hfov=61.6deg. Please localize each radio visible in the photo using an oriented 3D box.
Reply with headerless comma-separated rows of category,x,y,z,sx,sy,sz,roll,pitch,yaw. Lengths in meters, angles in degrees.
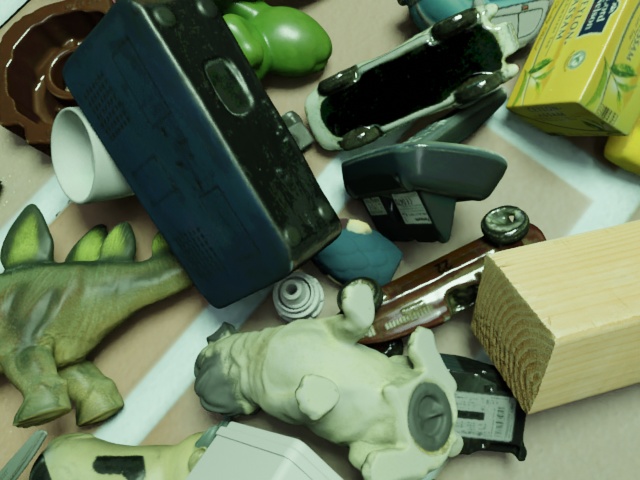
radio,-0.091,-0.067,0.420,0.073,0.131,0.229,-41,102,-44

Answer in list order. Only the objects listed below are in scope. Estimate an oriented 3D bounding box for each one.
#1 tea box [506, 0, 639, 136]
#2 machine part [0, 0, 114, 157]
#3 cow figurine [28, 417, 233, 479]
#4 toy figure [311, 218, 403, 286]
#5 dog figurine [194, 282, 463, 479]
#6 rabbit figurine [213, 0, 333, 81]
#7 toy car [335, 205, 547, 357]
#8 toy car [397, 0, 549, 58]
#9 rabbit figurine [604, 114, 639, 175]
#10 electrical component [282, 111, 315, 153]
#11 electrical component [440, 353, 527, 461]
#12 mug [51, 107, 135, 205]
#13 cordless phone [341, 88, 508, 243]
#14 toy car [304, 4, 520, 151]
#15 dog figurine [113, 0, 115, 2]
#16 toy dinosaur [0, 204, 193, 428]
tea box,0.253,-0.182,0.481,0.068,0.098,0.169,25,90,-20
machine part,-0.250,-0.169,0.564,0.179,0.056,0.179,-1,75,5
cow figurine,-0.144,0.206,0.448,0.195,0.085,0.127,7,82,7
toy figure,-0.002,0.000,0.497,0.155,0.058,0.064,25,91,7
dog figurine,-0.001,0.128,0.441,0.172,0.191,0.121,51,52,-12
rabbit figurine,-0.076,-0.183,0.542,0.170,0.121,0.159,-26,67,-21
toy car,0.105,0.046,0.461,0.202,0.089,0.053,-26,41,-4
toy car,0.164,-0.228,0.531,0.162,0.109,0.102,-15,100,-17
rabbit figurine,0.368,-0.122,0.490,0.173,0.122,0.162,17,68,-6
electrical component,-0.050,-0.087,0.517,0.102,0.078,0.045,-37,93,-19
electrical component,0.112,0.134,0.450,0.119,0.048,0.074,9,96,2
mug,-0.179,-0.091,0.496,0.081,0.107,0.109,12,105,37
cordless phone,0.121,-0.084,0.473,0.184,0.147,0.088,-39,102,-15
toy car,0.079,-0.144,0.496,0.202,0.056,0.073,-20,101,23
dog figurine,-0.203,-0.367,0.588,0.192,0.108,0.219,41,78,16
toy dinosaur,-0.251,0.070,0.479,0.472,0.105,0.198,-16,70,-11
